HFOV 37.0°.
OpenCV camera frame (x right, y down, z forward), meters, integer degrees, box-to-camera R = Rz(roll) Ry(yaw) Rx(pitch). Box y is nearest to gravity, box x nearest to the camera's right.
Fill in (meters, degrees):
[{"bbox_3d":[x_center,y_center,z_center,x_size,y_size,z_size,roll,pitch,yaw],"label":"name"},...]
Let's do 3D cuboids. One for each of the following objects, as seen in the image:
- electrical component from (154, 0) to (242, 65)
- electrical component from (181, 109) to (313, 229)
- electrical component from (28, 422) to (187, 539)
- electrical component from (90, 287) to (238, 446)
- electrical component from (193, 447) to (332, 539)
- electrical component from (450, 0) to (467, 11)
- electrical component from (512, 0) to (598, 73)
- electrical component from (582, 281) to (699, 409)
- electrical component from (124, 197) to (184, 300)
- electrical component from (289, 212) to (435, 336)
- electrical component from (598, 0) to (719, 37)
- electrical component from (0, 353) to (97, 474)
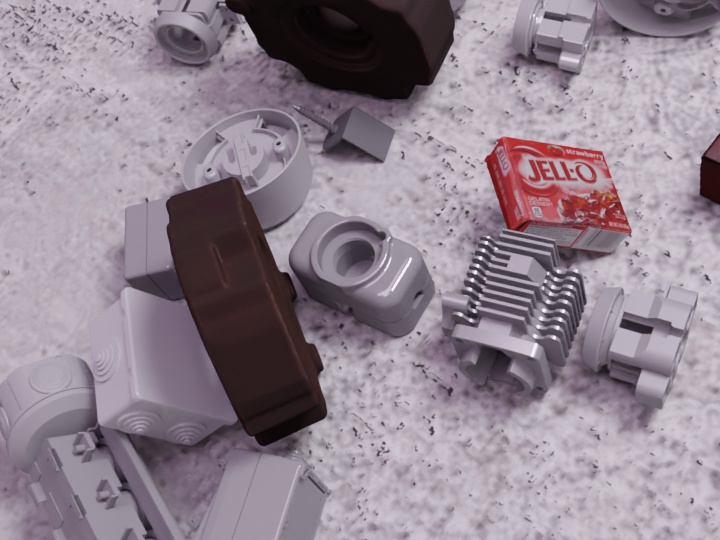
[{"bbox_3d":[-0.145,-0.218,0.937,0.078,0.058,0.057,8,62,20],"label":"electrical component"},{"bbox_3d":[-0.087,-0.081,0.839,0.099,0.064,0.099,-7,60,13],"label":"electrical component"},{"bbox_3d":[-0.170,0.165,0.722,0.121,0.063,0.078,52,126,32],"label":"electrical component"},{"bbox_3d":[-0.139,0.070,0.753,0.048,0.100,0.099,-35,52,29],"label":"electrical component"},{"bbox_3d":[-0.064,0.160,0.701,0.061,0.061,0.096,8,65,21],"label":"electrical component"},{"bbox_3d":[0.037,-0.256,0.881,0.108,0.060,0.108,-4,43,3],"label":"electrical component"},{"bbox_3d":[0.151,-0.187,0.838,0.055,0.048,0.066,16,67,16],"label":"electrical component"},{"bbox_3d":[0.179,0.044,0.695,0.057,0.058,0.078,17,68,21],"label":"electrical component"},{"bbox_3d":[-0.137,-0.018,0.830,0.077,0.047,0.065,-12,60,10],"label":"electrical component"},{"bbox_3d":[0.000,0.000,0.771,0.095,0.059,0.053,23,71,27],"label":"electrical component"},{"bbox_3d":[0.234,-0.221,0.801,0.099,0.099,0.064,19,63,25],"label":"electrical component"},{"bbox_3d":[-0.218,0.104,0.770,0.080,0.080,0.051,-37,53,-5],"label":"electrical component"}]
